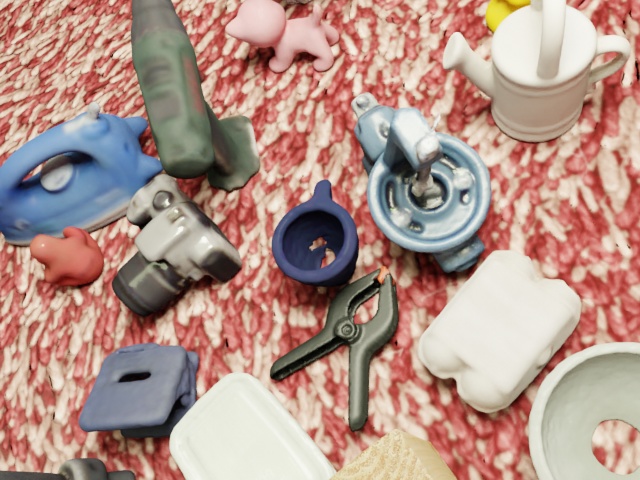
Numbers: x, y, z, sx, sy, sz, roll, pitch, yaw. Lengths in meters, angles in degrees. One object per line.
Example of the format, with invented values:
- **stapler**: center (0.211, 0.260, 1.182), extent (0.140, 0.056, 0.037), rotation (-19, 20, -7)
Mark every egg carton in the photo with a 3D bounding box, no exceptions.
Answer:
- **egg carton**: center (0.174, 0.087, 0.558), extent (0.107, 0.069, 0.150), rotation (38, 83, 25)

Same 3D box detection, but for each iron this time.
- **iron**: center (-0.341, -0.081, 0.736), extent (0.258, 0.142, 0.118), rotation (-29, 64, 4)

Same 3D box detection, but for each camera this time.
- **camera**: center (-0.189, 0.011, 0.678), extent (0.137, 0.101, 0.143), rotation (-43, 64, -3)

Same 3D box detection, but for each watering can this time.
- **watering can**: center (0.218, -0.188, 0.584), extent (0.172, 0.194, 0.101), rotation (-21, 65, 8)

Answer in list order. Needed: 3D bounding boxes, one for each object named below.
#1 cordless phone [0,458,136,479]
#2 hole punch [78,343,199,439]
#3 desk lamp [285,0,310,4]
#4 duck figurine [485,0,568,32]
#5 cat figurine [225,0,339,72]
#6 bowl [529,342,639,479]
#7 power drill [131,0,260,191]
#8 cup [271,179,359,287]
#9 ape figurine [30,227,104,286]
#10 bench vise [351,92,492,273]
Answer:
- **cordless phone**: center (-0.256, 0.285, 0.542), extent (0.094, 0.185, 0.147), rotation (-26, 64, 6)
- **hole punch**: center (-0.197, 0.162, 0.626), extent (0.108, 0.091, 0.101), rotation (-9, 67, 13)
- **desk lamp**: center (-0.043, -0.411, 0.738), extent (0.118, 0.214, 0.203), rotation (-27, 64, 5)
- **duck figurine**: center (0.246, -0.284, 0.673), extent (0.104, 0.086, 0.077), rotation (30, 80, 24)
- **cat figurine**: center (-0.050, -0.277, 0.740), extent (0.127, 0.118, 0.067), rotation (0, 69, 17)
- **bowl**: center (0.265, 0.176, 0.493), extent (0.167, 0.075, 0.167), rotation (-6, 68, 14)
- **power drill**: center (-0.147, -0.157, 0.671), extent (0.075, 0.209, 0.229), rotation (-19, 65, 9)
- **cup**: center (0.006, 0.002, 0.627), extent (0.091, 0.095, 0.118), rotation (1, 70, 17)
- **ape figurine**: center (-0.324, 0.018, 0.720), extent (0.076, 0.092, 0.078), rotation (30, 80, 25)
- **bench vise**: center (0.077, -0.075, 0.566), extent (0.207, 0.220, 0.121), rotation (40, 84, 26)
